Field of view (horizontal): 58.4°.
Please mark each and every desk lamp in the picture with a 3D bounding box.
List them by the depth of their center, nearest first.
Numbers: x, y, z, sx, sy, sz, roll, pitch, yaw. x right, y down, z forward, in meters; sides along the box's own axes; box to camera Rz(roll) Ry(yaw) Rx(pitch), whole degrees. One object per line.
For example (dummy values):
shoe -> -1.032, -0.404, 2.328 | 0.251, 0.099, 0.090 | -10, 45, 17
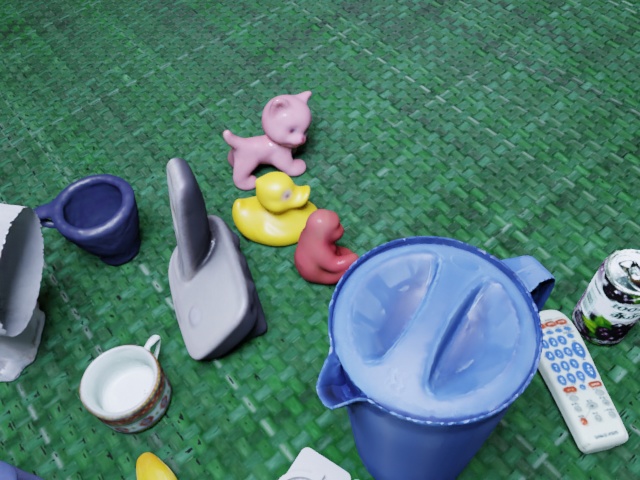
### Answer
desk lamp -> -0.349, 0.055, 0.549 | 0.203, 0.214, 0.118 | -4, 54, 2

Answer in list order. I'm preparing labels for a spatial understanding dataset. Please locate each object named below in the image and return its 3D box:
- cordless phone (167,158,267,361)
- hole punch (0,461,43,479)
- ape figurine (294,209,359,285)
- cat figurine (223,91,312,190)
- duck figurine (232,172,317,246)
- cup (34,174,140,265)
cordless phone -> -0.120, 0.021, 0.573 | 0.094, 0.185, 0.147 | -21, 55, -10
hole punch -> -0.306, 0.236, 0.490 | 0.108, 0.091, 0.101 | 12, 56, 13
ape figurine -> 0.006, 0.002, 0.634 | 0.076, 0.092, 0.077 | -16, 54, -6
cat figurine -> -0.061, -0.136, 0.724 | 0.128, 0.118, 0.067 | -19, 55, -9
duck figurine -> -0.055, -0.044, 0.676 | 0.104, 0.086, 0.077 | 1, 54, 6
cup -> -0.261, -0.013, 0.664 | 0.117, 0.095, 0.091 | -7, 54, 0
